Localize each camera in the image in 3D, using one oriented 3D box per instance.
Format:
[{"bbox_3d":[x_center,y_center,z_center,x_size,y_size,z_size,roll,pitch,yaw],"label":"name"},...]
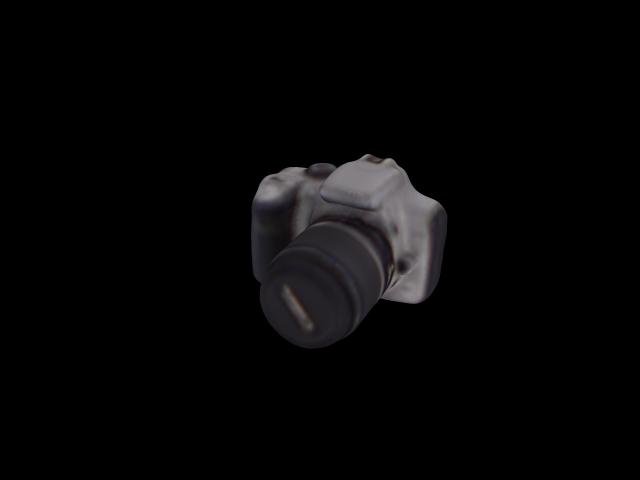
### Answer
[{"bbox_3d":[0.004,0.001,0.400,0.142,0.101,0.137,14,32,24],"label":"camera"}]
